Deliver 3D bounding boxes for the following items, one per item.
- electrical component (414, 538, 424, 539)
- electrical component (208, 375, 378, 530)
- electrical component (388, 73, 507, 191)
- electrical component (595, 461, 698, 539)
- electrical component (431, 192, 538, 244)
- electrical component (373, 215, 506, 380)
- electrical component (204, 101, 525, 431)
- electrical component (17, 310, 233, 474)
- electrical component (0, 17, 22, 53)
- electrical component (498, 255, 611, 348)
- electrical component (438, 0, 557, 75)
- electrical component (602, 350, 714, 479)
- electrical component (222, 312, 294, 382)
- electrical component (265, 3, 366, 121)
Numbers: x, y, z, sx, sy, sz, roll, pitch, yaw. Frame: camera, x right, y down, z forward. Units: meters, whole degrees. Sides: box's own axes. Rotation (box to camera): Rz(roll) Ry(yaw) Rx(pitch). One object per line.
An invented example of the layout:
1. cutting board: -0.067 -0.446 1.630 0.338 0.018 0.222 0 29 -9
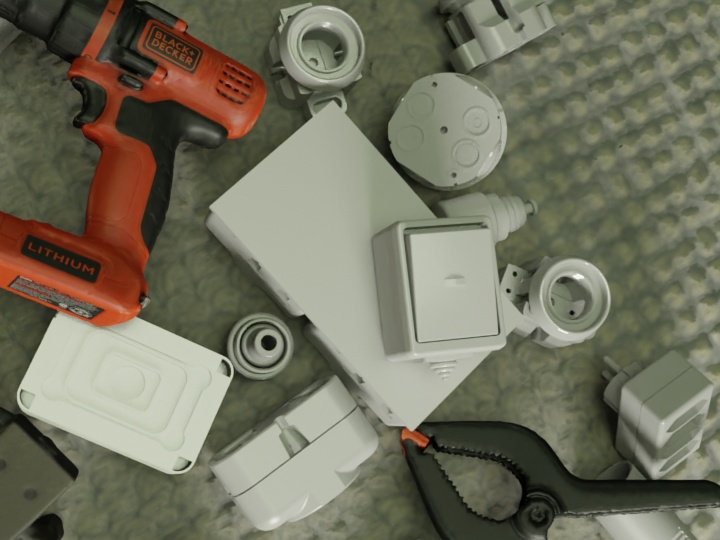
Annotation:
1. electrical component: 0.029 0.206 0.690 0.062 0.048 0.048 -31 91 -10
2. electrical component: -0.039 0.117 0.678 0.095 0.054 0.059 -35 92 -16
3. electrical component: 0.058 -0.093 0.722 0.080 0.051 0.080 1 96 8
4. electrical component: 0.195 0.175 0.737 0.043 0.043 0.081 -43 94 -16
5. electrical component: 0.085 -0.034 0.738 0.078 0.040 0.040 -15 87 -16
6. electrical component: 0.049 0.018 0.646 0.062 0.061 0.096 -5 84 -15
7. electrical component: 0.000 0.000 0.701 0.105 0.060 0.186 -43 95 -16
8. electrical component: -0.143 0.070 0.655 0.113 0.057 0.078 25 77 -10
9. electrical component: -0.222 -0.190 0.671 0.062 0.061 0.096 39 68 -7
10. electrical component: 0.135 0.021 0.735 0.078 0.057 0.058 25 77 -10
11. electrical component: 0.090 -0.178 0.750 0.078 0.058 0.057 -30 94 -16
12. electrical component: 0.194 0.089 0.738 0.047 0.083 0.075 -32 54 -16
13. electrical component: -0.062 0.048 0.677 0.043 0.062 0.043 2 82 -14
14. electrical component: -0.029 -0.141 0.714 0.058 0.057 0.078 -18 87 -16
